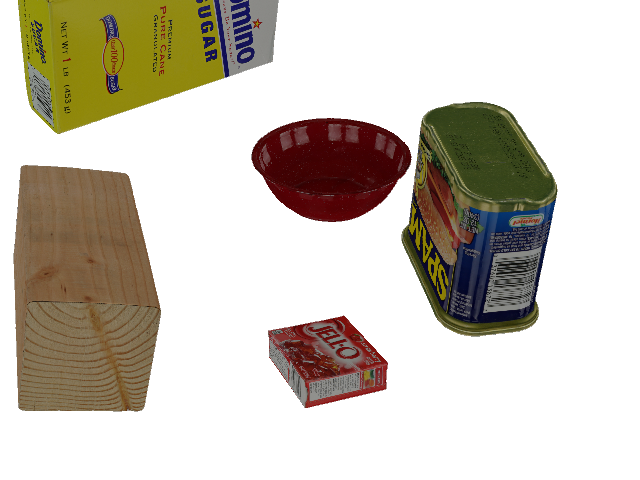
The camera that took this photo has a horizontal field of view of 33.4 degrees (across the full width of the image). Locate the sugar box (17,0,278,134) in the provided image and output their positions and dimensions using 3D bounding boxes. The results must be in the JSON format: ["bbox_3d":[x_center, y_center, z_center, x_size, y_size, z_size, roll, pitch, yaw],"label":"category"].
[{"bbox_3d":[-0.105,-0.140,0.691,0.175,0.093,0.048,-24,48,-32],"label":"sugar box"}]

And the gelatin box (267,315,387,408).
[{"bbox_3d":[0.005,0.098,0.888,0.073,0.030,0.089,-9,27,-20],"label":"gelatin box"}]

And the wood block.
[{"bbox_3d":[-0.183,0.030,0.809,0.090,0.091,0.206,4,28,-19],"label":"wood block"}]

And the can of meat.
[{"bbox_3d":[0.083,-0.014,0.570,0.057,0.084,0.102,-5,38,-11],"label":"can of meat"}]

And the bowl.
[{"bbox_3d":[0.010,-0.065,1.091,0.162,0.055,0.162,0,33,-1],"label":"bowl"}]
